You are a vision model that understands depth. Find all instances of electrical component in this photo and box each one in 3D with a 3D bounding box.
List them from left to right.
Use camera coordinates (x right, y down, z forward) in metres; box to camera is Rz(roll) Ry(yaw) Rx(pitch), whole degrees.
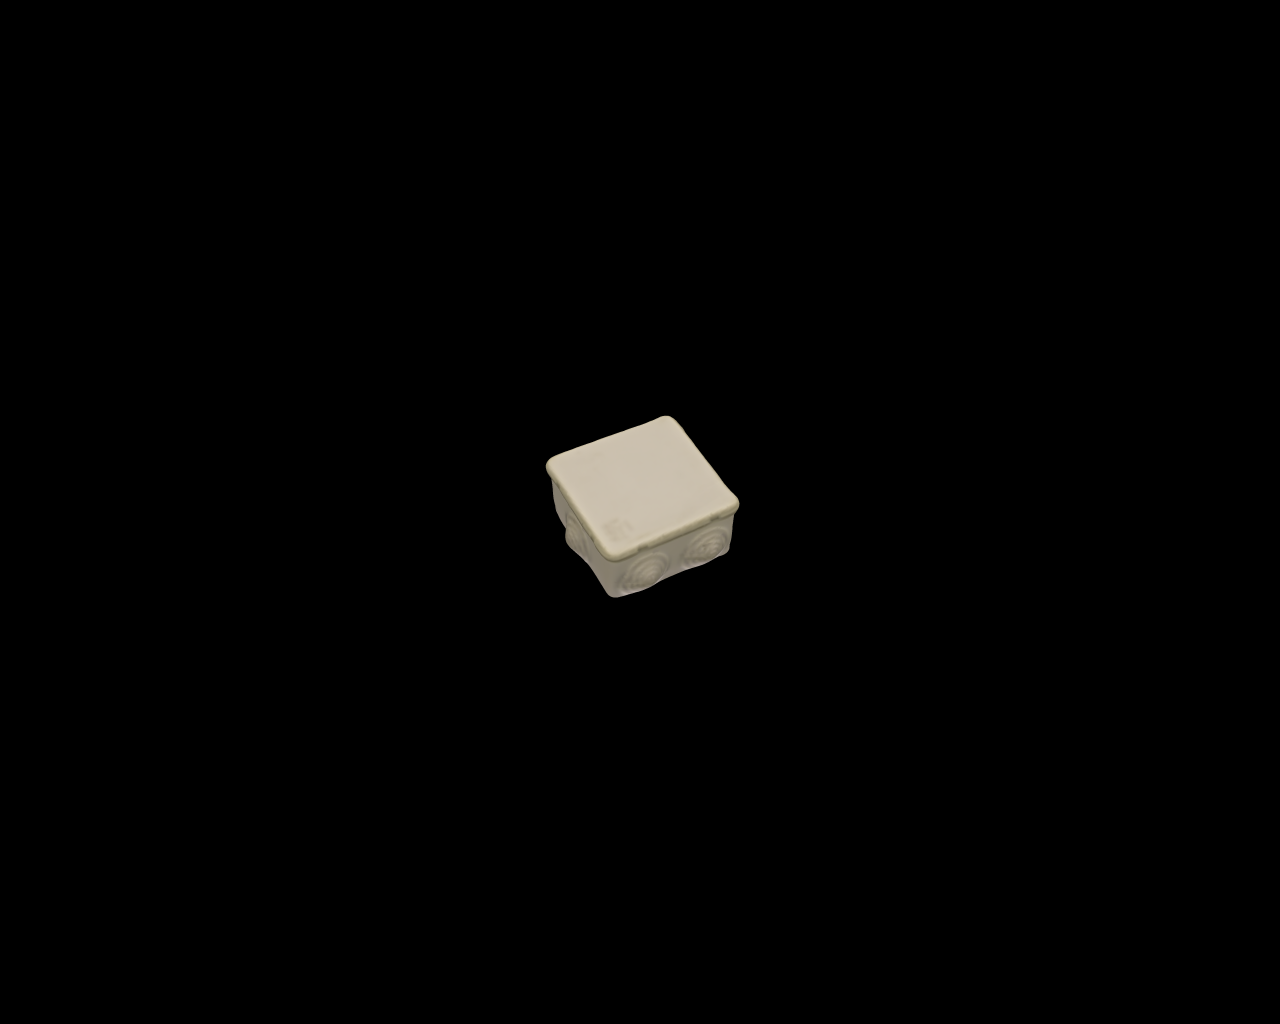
[{"bbox_3d":[0.001,-0.003,0.650,0.100,0.100,0.048,-22,-38,-18],"label":"electrical component"}]
